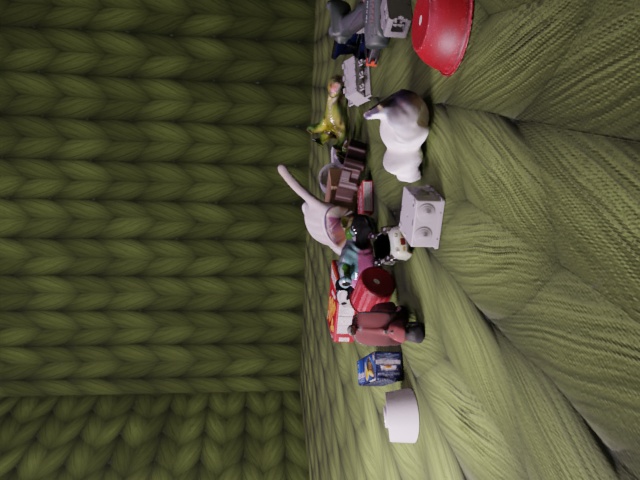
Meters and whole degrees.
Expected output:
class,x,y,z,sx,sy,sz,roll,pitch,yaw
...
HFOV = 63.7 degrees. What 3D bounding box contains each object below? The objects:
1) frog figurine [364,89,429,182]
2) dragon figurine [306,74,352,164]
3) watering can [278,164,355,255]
class,x,y,z,sx,sy,sz,roll,pitch,yaw
frog figurine,0.157,-0.187,0.938,0.158,0.123,0.137,56,169,-9
dragon figurine,0.074,-0.388,1.613,0.243,0.123,0.408,-67,-14,-1
watering can,0.005,-0.077,1.525,0.343,0.105,0.225,56,162,-23
